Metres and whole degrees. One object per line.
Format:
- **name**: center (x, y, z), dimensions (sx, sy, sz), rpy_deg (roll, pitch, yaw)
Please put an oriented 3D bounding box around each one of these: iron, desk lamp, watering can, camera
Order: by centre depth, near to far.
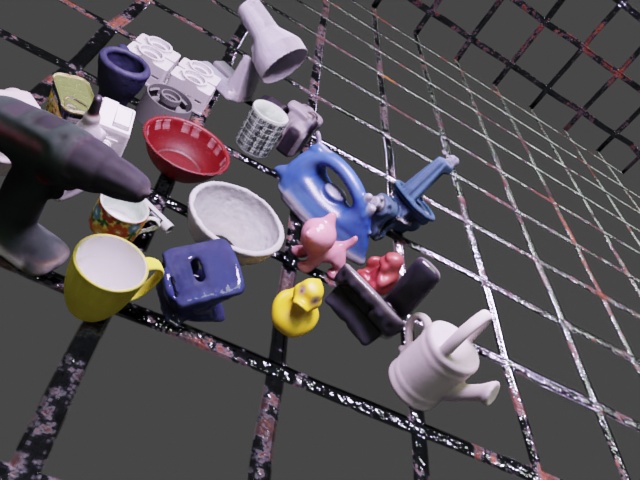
- **watering can**: center (0.208, 0.183, 0.905), dimensions (0.173, 0.194, 0.101), rpy_deg (40, 33, 5)
- **iron**: center (0.034, -0.087, 1.128), dimensions (0.258, 0.141, 0.119), rpy_deg (47, 34, 16)
- **desk lamp**: center (-0.153, -0.417, 1.298), dimensions (0.203, 0.213, 0.118), rpy_deg (45, 33, 12)
- **camera**: center (-0.074, -0.279, 1.304), dimensions (0.137, 0.100, 0.143), rpy_deg (37, 33, 0)

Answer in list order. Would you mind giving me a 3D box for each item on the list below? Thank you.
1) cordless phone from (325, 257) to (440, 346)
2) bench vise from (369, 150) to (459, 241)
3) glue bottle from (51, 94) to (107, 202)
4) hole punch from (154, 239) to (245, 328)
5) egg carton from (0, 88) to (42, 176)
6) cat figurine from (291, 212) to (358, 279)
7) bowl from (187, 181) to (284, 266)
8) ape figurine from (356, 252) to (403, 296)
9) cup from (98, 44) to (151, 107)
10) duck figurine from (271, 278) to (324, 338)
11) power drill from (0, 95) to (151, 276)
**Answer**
- **cordless phone**: center (0.108, 0.073, 0.957), dimensions (0.147, 0.185, 0.094), rpy_deg (44, 33, 12)
- **bench vise**: center (0.197, -0.088, 1.210), dimensions (0.121, 0.219, 0.208), rpy_deg (44, 33, 12)
- **glue bottle**: center (-0.335, -0.133, 0.808), dimensions (0.037, 0.173, 0.078), rpy_deg (39, 33, 4)
- **hole punch**: center (-0.170, 0.056, 0.803), dimensions (0.101, 0.091, 0.108), rpy_deg (6, 44, -39)
- **egg carton**: center (-0.449, -0.160, 0.830), dimensions (0.150, 0.069, 0.107), rpy_deg (49, 35, 19)
- **cat figurine**: center (0.009, 0.004, 1.013), dimensions (0.128, 0.117, 0.067), rpy_deg (11, 40, -34)
- **bowl**: center (-0.146, -0.014, 0.929), dimensions (0.168, 0.074, 0.167), rpy_deg (25, 34, -18)
- **ape figurine**: center (0.122, 0.057, 1.075), dimensions (0.076, 0.092, 0.078), rpy_deg (32, 33, -8)
- **cup**: center (-0.372, -0.299, 1.054), dimensions (0.092, 0.095, 0.117), rpy_deg (11, 40, -34)
- **duck figurine**: center (-0.024, 0.094, 0.899), dimensions (0.077, 0.086, 0.105), rpy_deg (37, 32, 1)
- **power drill**: center (-0.328, -0.059, 0.690), dimensions (0.229, 0.208, 0.076), rpy_deg (36, 32, -2)
